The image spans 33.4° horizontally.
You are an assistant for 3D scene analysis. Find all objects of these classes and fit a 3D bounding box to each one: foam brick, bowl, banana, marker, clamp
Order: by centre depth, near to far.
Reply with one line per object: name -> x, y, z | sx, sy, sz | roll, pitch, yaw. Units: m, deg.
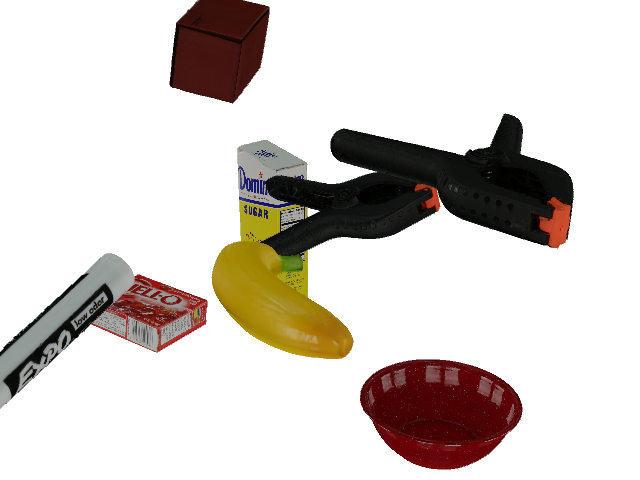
marker -> -0.122, 0.048, 0.443 | 0.020, 0.020, 0.121 | 0, 35, 40
banana -> -0.031, 0.030, 0.660 | 0.069, 0.037, 0.198 | -4, 15, -9
clamp -> 0.107, -0.048, 0.769 | 0.164, 0.036, 0.210 | -5, 25, -14
foam brick -> -0.076, -0.147, 0.806 | 0.053, 0.051, 0.078 | 15, 32, 7
clamp -> 0.017, -0.021, 0.949 | 0.172, 0.120, 0.039 | -4, -46, 21
bowl -> 0.120, 0.182, 1.075 | 0.162, 0.055, 0.162 | 1, 24, -1

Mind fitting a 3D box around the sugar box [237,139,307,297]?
sugar box -> -0.053, -0.013, 1.178 | 0.048, 0.176, 0.093 | -17, 28, -27

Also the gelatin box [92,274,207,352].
gelatin box -> -0.164, 0.067, 1.009 | 0.089, 0.030, 0.073 | 19, 27, 28
